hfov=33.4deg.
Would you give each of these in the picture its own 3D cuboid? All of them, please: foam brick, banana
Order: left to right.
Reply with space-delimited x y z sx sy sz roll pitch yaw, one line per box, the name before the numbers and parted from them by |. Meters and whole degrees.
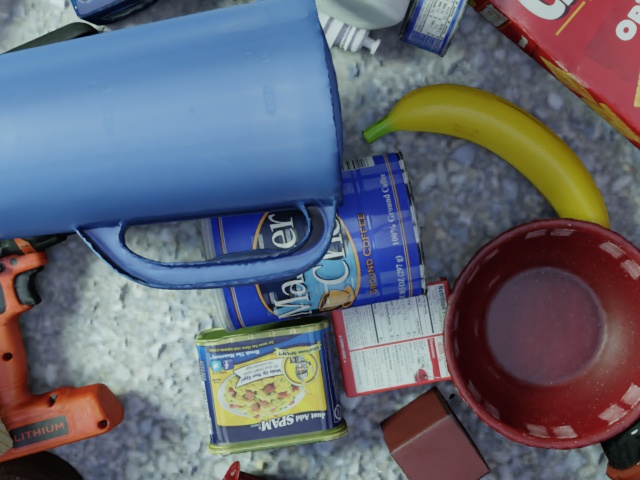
foam brick | 0.081 0.148 0.764 0.051 0.078 0.053 -34 96 2
banana | 0.132 -0.062 0.763 0.198 0.037 0.070 26 115 -2

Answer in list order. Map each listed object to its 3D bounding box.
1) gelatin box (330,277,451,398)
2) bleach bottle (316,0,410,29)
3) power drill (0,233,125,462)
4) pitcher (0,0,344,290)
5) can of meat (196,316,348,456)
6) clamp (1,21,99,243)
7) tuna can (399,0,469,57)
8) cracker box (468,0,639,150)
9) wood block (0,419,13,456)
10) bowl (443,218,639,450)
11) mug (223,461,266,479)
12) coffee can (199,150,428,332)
gelatin box | 0.056 0.070 0.779 0.089 0.030 0.073 -10 95 1
bleach bottle | 0.047 -0.273 0.701 0.102 0.068 0.251 22 82 -30
power drill | -0.203 0.053 0.764 0.184 0.057 0.187 -17 94 5
pitcher | -0.106 -0.058 0.646 0.243 0.149 0.145 -9 128 0
can of meat | -0.036 0.103 0.769 0.102 0.057 0.084 -8 95 0
clamp | -0.259 -0.094 0.742 0.210 0.036 0.164 13 70 9
tuna can | 0.083 -0.170 0.722 0.033 0.086 0.086 20 96 -1
cracker box | 0.235 -0.161 0.731 0.213 0.072 0.164 40 95 -4
wood block | -0.329 0.155 0.728 0.206 0.090 0.091 -26 93 20
bowl | 0.165 0.065 0.761 0.162 0.055 0.162 0 91 1
mug | -0.044 0.225 0.774 0.081 0.093 0.117 22 127 -8
coffee can | -0.005 0.001 0.734 0.140 0.103 0.103 -10 97 1
